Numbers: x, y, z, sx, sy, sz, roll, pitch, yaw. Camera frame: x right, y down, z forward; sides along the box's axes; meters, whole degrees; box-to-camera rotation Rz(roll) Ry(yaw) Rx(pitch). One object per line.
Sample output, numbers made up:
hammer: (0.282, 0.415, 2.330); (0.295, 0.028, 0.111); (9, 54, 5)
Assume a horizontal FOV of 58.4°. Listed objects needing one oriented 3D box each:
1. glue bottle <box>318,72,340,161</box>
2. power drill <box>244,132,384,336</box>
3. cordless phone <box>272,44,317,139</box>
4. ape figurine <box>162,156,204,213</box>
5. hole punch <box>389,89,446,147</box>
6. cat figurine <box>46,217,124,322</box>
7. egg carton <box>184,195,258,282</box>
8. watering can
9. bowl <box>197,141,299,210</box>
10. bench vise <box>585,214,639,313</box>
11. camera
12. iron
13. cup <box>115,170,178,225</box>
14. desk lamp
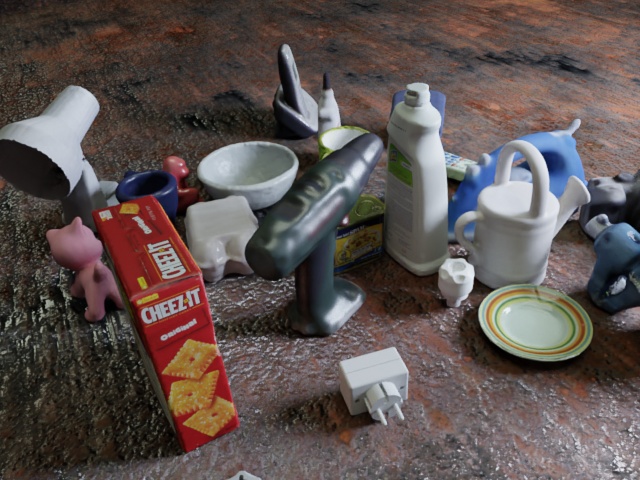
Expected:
glue bottle: (0.015, -0.213, 1.024); (0.037, 0.173, 0.078); (2, 36, 9)
power drill: (0.006, 0.002, 0.694); (0.075, 0.209, 0.230); (20, 42, 30)
cordless phone: (-0.051, -0.312, 1.158); (0.094, 0.185, 0.147); (-3, 36, 2)
ape figurine: (-0.237, -0.096, 0.955); (0.076, 0.092, 0.077); (-10, 36, -8)
hole punch: (0.189, -0.233, 1.105); (0.108, 0.091, 0.101); (4, 36, 12)
cat figurine: (-0.313, 0.028, 0.766); (0.067, 0.118, 0.127); (-28, 42, -30)
egg carton: (-0.141, -0.006, 0.839); (0.107, 0.069, 0.150); (-13, 36, -12)
watering can: (0.259, -0.039, 0.740); (0.173, 0.194, 0.100); (-26, 41, -27)
bowl: (-0.117, -0.097, 0.959); (0.167, 0.075, 0.167); (-3, 36, 2)
bench vise: (0.387, 0.014, 0.630); (0.206, 0.220, 0.122); (25, 45, 34)
camera: (0.457, -0.037, 0.797); (0.143, 0.101, 0.137); (0, 36, 5)
iron: (0.284, -0.090, 0.854); (0.259, 0.142, 0.118); (-18, 38, -18)
cup: (-0.269, -0.054, 0.896); (0.092, 0.095, 0.117); (-29, 42, -30)
desk lamp: (-0.386, -0.116, 0.892); (0.117, 0.214, 0.203); (6, 37, 13)
